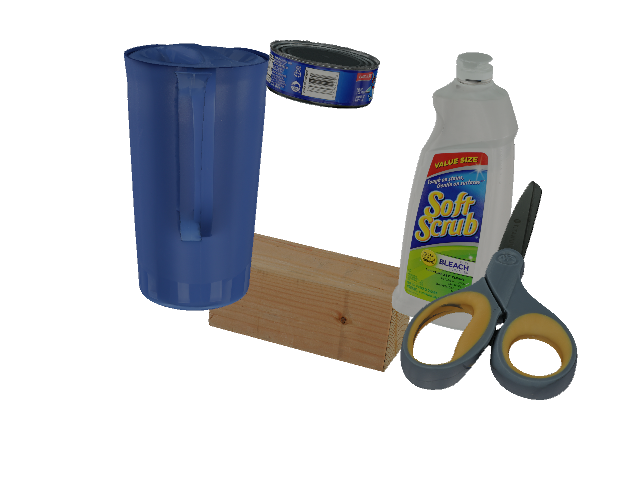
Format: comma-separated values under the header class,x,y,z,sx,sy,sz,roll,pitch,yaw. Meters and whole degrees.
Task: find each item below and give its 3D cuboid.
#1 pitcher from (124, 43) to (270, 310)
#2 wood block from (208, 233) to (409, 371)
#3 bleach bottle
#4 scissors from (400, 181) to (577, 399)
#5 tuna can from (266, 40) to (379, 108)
class,x,y,z,sx,sy,sz,roll,pitch,yaw
pitcher,-0.118,-0.059,1.000,0.145,0.243,0.148,17,23,37
wood block,-0.010,0.065,1.178,0.206,0.091,0.090,14,22,17
bleach bottle,0.121,-0.045,0.958,0.103,0.251,0.068,16,31,27
scissors,0.117,0.025,0.585,0.096,0.016,0.201,21,40,28
tuna can,0.001,-0.129,0.826,0.086,0.034,0.086,9,20,-3
